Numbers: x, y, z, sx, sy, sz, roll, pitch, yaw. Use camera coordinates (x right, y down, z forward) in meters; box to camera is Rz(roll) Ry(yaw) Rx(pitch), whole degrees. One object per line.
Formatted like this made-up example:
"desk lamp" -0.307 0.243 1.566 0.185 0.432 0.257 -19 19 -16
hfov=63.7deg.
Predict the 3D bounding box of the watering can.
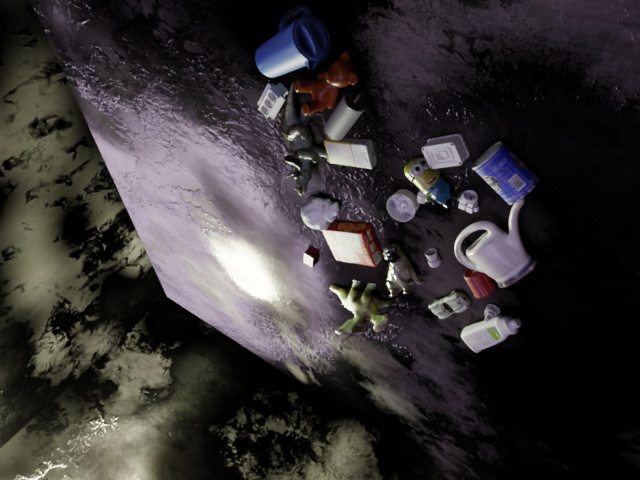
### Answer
"watering can" 0.547 0.020 1.530 0.224 0.106 0.341 42 145 1

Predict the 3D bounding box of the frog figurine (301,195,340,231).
"frog figurine" 0.006 -0.100 1.987 0.160 0.124 0.135 18 121 52

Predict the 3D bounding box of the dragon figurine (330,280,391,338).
"dragon figurine" 0.143 0.302 2.178 0.409 0.247 0.120 0 133 45
